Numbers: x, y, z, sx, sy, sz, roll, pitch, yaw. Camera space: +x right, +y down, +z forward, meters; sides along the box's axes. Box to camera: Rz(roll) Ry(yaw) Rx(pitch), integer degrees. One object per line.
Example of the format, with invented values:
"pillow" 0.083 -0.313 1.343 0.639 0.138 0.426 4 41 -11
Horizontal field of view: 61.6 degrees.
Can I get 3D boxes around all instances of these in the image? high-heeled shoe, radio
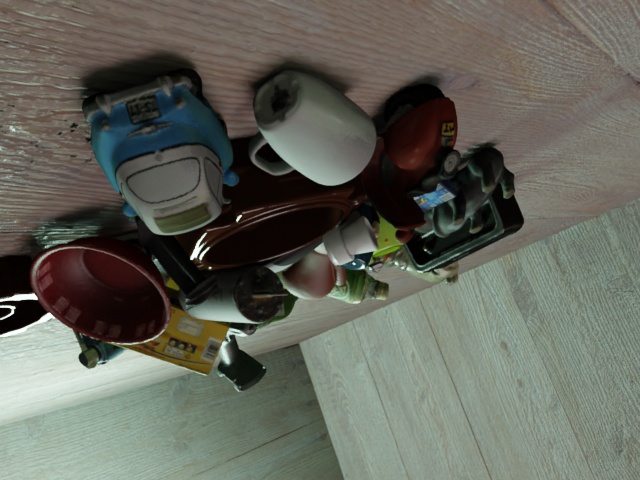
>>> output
"high-heeled shoe" -0.065 0.050 0.831 0.249 0.086 0.145 -13 139 32
"radio" 0.247 -0.034 0.984 0.073 0.131 0.229 -12 165 -38

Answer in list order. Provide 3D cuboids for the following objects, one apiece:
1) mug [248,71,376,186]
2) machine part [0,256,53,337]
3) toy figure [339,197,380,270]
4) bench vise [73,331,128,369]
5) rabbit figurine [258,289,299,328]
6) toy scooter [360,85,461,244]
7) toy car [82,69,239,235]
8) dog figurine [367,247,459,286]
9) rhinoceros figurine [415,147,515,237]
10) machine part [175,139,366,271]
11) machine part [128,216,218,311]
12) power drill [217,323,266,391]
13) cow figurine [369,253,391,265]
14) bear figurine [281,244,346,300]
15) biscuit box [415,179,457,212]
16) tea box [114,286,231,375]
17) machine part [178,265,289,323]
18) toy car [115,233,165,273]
"mug" -0.019 -0.100 0.483 0.110 0.081 0.107 -20 156 24
"machine part" -0.407 0.076 0.654 0.179 0.056 0.179 -19 165 -6
"toy figure" 0.056 -0.036 0.720 0.064 0.154 0.057 7 153 11
"bench vise" -0.301 0.159 0.958 0.241 0.128 0.223 -7 -178 28
"rabbit figurine" -0.142 0.111 1.123 0.170 0.121 0.159 -7 -178 30
"toy scooter" 0.097 -0.075 0.604 0.075 0.135 0.184 -9 162 -32
"toy car" -0.119 -0.058 0.435 0.109 0.103 0.161 -19 169 -9
"dog figurine" 0.189 0.049 1.170 0.191 0.172 0.121 -25 156 -10
"rhinoceros figurine" 0.224 -0.070 0.876 0.073 0.112 0.190 5 141 -37
"machine part" -0.063 -0.038 0.628 0.201 0.087 0.201 -14 167 -26
"machine part" -0.161 0.008 0.567 0.039 0.139 0.084 -35 175 -34
"power drill" -0.173 0.192 1.033 0.232 0.207 0.086 21 -128 43
"cow figurine" 0.081 0.016 1.064 0.195 0.085 0.127 -26 169 37
"bear figurine" -0.001 0.000 0.865 0.120 0.132 0.195 11 129 -9
"biscuit box" 0.140 -0.090 0.761 0.059 0.063 0.202 -26 166 20
"tea box" -0.236 0.135 0.852 0.098 0.169 0.068 -63 -168 12
"machine part" -0.129 0.076 0.751 0.079 0.079 0.243 -9 -178 -38
"toy car" -0.194 0.013 0.717 0.202 0.056 0.073 -14 159 -27
